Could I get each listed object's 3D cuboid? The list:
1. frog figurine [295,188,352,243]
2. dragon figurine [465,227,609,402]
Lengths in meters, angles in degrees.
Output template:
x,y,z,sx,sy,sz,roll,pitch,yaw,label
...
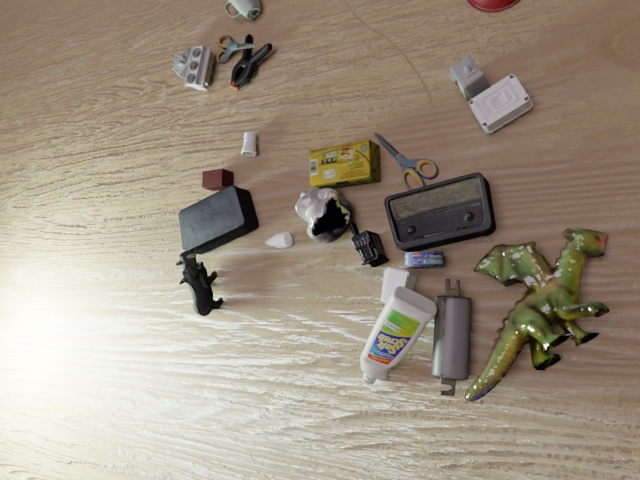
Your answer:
x,y,z,sx,sy,sz,roll,pitch,yaw,label
0.004,-0.066,1.302,0.160,0.122,0.137,-159,77,-66,frog figurine
0.408,0.122,1.037,0.407,0.120,0.248,-36,54,15,dragon figurine
